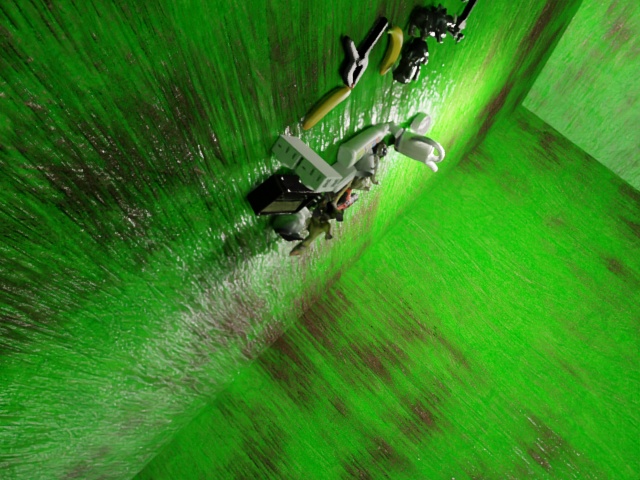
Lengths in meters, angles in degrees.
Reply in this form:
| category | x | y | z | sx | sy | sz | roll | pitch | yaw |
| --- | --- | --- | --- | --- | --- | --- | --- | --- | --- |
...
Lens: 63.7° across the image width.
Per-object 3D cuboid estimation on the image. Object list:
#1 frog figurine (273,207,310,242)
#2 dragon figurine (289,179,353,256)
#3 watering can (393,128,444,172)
| category | x | y | z | sx | sy | sz | roll | pitch | yaw |
| --- | --- | --- | --- | --- | --- | --- | --- | --- | --- |
| frog figurine | -0.097 | -0.082 | 1.847 | 0.122 | 0.162 | 0.136 | 18 | -19 | -15 |
| dragon figurine | 0.006 | -0.101 | 2.015 | 0.121 | 0.417 | 0.240 | 38 | -23 | -12 |
| watering can | 0.429 | -0.386 | 2.246 | 0.225 | 0.104 | 0.344 | 25 | -6 | 14 |
